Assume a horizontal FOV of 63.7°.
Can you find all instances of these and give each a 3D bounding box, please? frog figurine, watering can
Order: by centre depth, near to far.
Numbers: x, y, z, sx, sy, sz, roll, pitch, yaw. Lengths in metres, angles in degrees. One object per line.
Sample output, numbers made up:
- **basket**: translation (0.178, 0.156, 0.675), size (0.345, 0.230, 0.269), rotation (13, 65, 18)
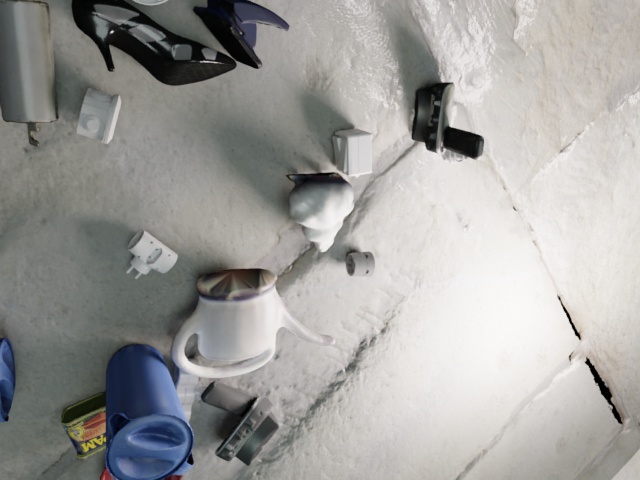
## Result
- **frog figurine**: translation (0.003, -0.051, 1.006), size (0.138, 0.123, 0.158), rotation (-11, 102, -42)
- **watering can**: translation (-0.122, 0.158, 1.027), size (0.349, 0.105, 0.221), rotation (-7, 111, -26)
